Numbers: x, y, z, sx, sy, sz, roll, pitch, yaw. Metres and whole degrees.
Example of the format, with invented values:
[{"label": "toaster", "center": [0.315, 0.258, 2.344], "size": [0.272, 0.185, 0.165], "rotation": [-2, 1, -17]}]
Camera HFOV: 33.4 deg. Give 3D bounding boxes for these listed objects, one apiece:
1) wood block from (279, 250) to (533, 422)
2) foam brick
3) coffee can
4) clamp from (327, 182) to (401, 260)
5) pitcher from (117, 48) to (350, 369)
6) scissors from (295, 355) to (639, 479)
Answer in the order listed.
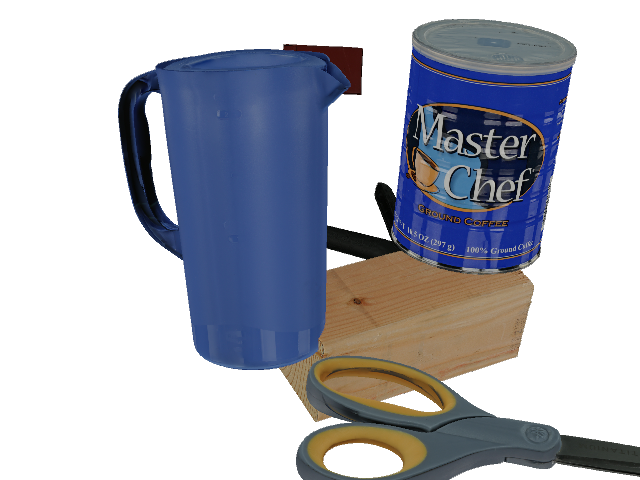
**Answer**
[{"label": "wood block", "center": [0.071, 0.071, 0.935], "size": [0.205, 0.090, 0.091], "rotation": [-14, 40, -23]}, {"label": "foam brick", "center": [0.002, -0.186, 1.164], "size": [0.078, 0.051, 0.053], "rotation": [0, 11, -16]}, {"label": "coffee can", "center": [0.104, -0.063, 0.696], "size": [0.103, 0.140, 0.103], "rotation": [3, 26, -2]}, {"label": "clamp", "center": [0.086, 0.014, 1.246], "size": [0.164, 0.036, 0.210], "rotation": [-22, 52, -39]}, {"label": "pitcher", "center": [-0.065, -0.028, 0.843], "size": [0.144, 0.243, 0.149], "rotation": [-11, 18, -28]}, {"label": "scissors", "center": [0.078, 0.095, 0.449], "size": [0.202, 0.016, 0.096], "rotation": [16, 34, 23]}]
